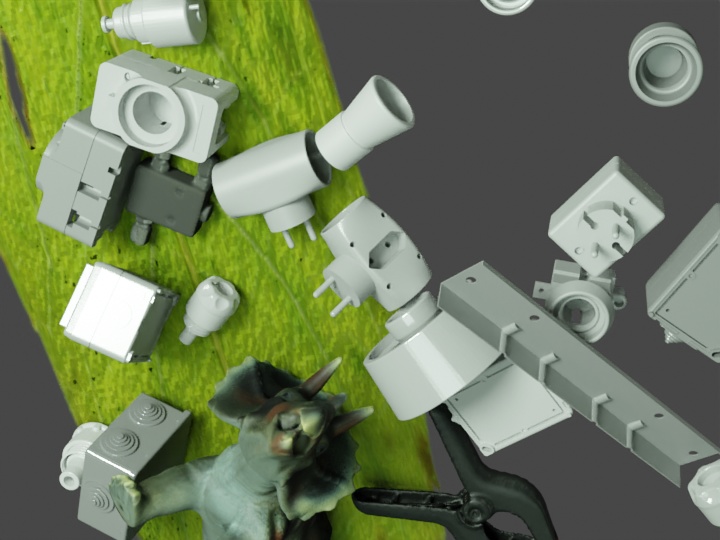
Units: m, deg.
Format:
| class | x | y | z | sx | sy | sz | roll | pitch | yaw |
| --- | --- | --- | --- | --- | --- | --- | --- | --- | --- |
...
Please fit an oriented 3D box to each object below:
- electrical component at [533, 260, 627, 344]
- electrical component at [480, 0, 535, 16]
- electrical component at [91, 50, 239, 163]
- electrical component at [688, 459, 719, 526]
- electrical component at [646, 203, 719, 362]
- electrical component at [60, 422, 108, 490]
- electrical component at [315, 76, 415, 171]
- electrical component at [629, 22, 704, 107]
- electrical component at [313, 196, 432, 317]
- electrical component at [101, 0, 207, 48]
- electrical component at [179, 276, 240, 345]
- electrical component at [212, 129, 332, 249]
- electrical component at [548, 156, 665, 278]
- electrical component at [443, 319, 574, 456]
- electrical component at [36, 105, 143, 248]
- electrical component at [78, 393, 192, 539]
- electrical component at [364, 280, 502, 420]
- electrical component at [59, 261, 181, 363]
| class | x | y | z | sx | sy | sz | roll | pitch | yaw |
| --- | --- | --- | --- | --- | --- | --- | --- | --- | --- |
| electrical component | 0.156 | 0.023 | 0.763 | 0.066 | 0.055 | 0.048 | 11 | 114 | 9 |
| electrical component | 0.097 | -0.188 | 0.694 | 0.040 | 0.046 | 0.040 | 5 | 114 | 11 |
| electrical component | -0.142 | -0.118 | 0.775 | 0.089 | 0.055 | 0.050 | 19 | 115 | 5 |
| electrical component | 0.280 | 0.176 | 0.805 | 0.043 | 0.043 | 0.062 | -36 | 101 | 24 |
| electrical component | 0.240 | 0.011 | 0.735 | 0.062 | 0.061 | 0.096 | 34 | 116 | -3 |
| electrical component | -0.232 | 0.162 | 0.910 | 0.048 | 0.062 | 0.048 | 5 | 113 | 11 |
| electrical component | 0.001 | -0.100 | 0.758 | 0.065 | 0.044 | 0.044 | -36 | 100 | 28 |
| electrical component | 0.195 | -0.133 | 0.689 | 0.045 | 0.055 | 0.045 | 5 | 114 | 11 |
| electrical component | 0.000 | 0.000 | 0.784 | 0.079 | 0.043 | 0.077 | -44 | 100 | -19 |
| electrical component | -0.145 | -0.177 | 0.759 | 0.078 | 0.040 | 0.040 | -2 | 112 | 14 |
| electrical component | -0.123 | 0.035 | 0.847 | 0.035 | 0.035 | 0.061 | 38 | 118 | -4 |
| electrical component | -0.057 | -0.054 | 0.788 | 0.077 | 0.043 | 0.079 | -18 | 107 | 20 |
| electrical component | 0.166 | -0.030 | 0.727 | 0.047 | 0.076 | 0.065 | 42 | 115 | -6 |
| electrical component | 0.108 | 0.088 | 0.803 | 0.096 | 0.061 | 0.061 | -32 | 102 | 31 |
| electrical component | -0.205 | -0.073 | 0.812 | 0.056 | 0.050 | 0.089 | 26 | 116 | 1 |
| electrical component | -0.185 | 0.160 | 0.877 | 0.048 | 0.099 | 0.099 | 24 | 126 | 11 |
| electrical component | 0.052 | 0.051 | 0.774 | 0.108 | 0.108 | 0.060 | -36 | 94 | 24 |
| electrical component | -0.184 | 0.032 | 0.832 | 0.061 | 0.096 | 0.061 | 24 | 86 | 3 |
